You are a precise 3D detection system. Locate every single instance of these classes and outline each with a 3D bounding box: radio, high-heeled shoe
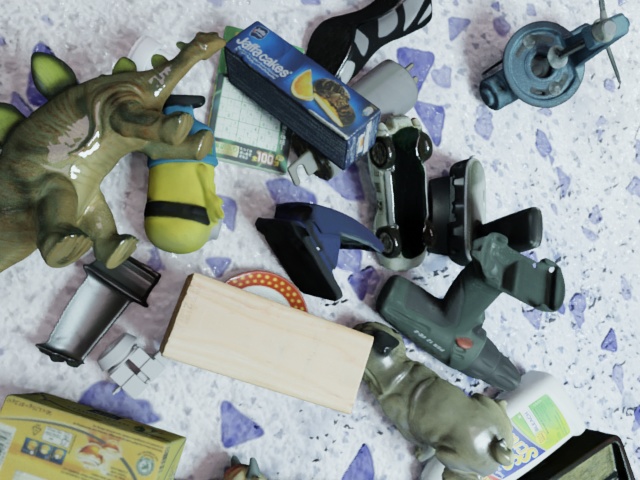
[{"bbox_3d":[0.320,0.362,0.721,0.230,0.073,0.131,-20,89,-20],"label":"radio"},{"bbox_3d":[0.070,-0.261,0.744,0.145,0.086,0.248,25,93,-46],"label":"high-heeled shoe"}]

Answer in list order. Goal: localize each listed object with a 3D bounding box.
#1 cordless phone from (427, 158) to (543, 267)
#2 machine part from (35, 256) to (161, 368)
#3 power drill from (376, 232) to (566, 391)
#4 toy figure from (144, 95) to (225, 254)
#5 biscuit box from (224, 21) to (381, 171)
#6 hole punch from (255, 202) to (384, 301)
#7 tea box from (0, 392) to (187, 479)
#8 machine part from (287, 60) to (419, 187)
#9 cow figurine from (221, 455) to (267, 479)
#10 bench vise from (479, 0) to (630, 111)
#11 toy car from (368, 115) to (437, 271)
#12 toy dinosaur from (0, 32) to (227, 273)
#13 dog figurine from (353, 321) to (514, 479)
[{"bbox_3d":[0.216,-0.042,0.686,0.089,0.184,0.146,6,80,-14],"label":"cordless phone"},{"bbox_3d":[-0.242,0.075,0.587,0.084,0.039,0.139,40,70,-15],"label":"machine part"},{"bbox_3d":[0.199,0.091,0.656,0.232,0.207,0.086,29,55,-3],"label":"power drill"},{"bbox_3d":[-0.160,-0.074,0.615,0.089,0.082,0.180,-7,89,-10],"label":"toy figure"},{"bbox_3d":[-0.025,-0.171,0.628,0.203,0.062,0.059,40,69,17],"label":"biscuit box"},{"bbox_3d":[-0.001,-0.002,0.636,0.092,0.142,0.115,-41,110,-18],"label":"hole punch"},{"bbox_3d":[-0.231,0.218,0.523,0.170,0.068,0.098,16,77,6],"label":"tea box"},{"bbox_3d":[0.047,-0.157,0.699,0.243,0.079,0.079,-42,97,-19],"label":"machine part"},{"bbox_3d":[-0.042,0.311,0.593,0.195,0.085,0.127,15,65,-24],"label":"cow figurine"},{"bbox_3d":[0.347,-0.259,0.745,0.224,0.240,0.128,-18,92,-5],"label":"bench vise"},{"bbox_3d":[0.104,-0.059,0.693,0.073,0.056,0.201,-13,106,-27],"label":"toy car"},{"bbox_3d":[-0.271,-0.055,0.537,0.199,0.105,0.471,38,80,16],"label":"toy dinosaur"},{"bbox_3d":[0.121,0.180,0.632,0.190,0.172,0.121,48,60,-15],"label":"dog figurine"}]
